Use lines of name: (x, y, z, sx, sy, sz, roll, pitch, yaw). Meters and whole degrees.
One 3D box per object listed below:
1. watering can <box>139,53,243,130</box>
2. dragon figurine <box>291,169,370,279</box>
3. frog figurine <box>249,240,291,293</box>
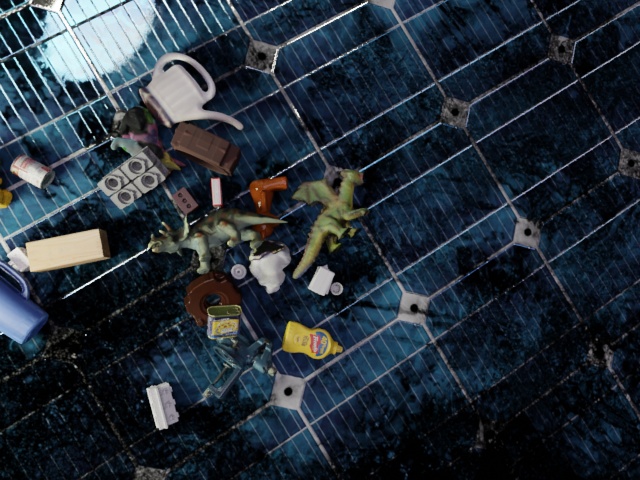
watering can: (-0.423, -0.439, 1.646, 0.225, 0.103, 0.348, -39, 86, -9)
dragon figurine: (0.005, -0.086, 1.700, 0.413, 0.120, 0.245, -39, 74, -12)
frog figurine: (-0.155, 0.083, 1.657, 0.138, 0.124, 0.156, -28, 126, -18)
